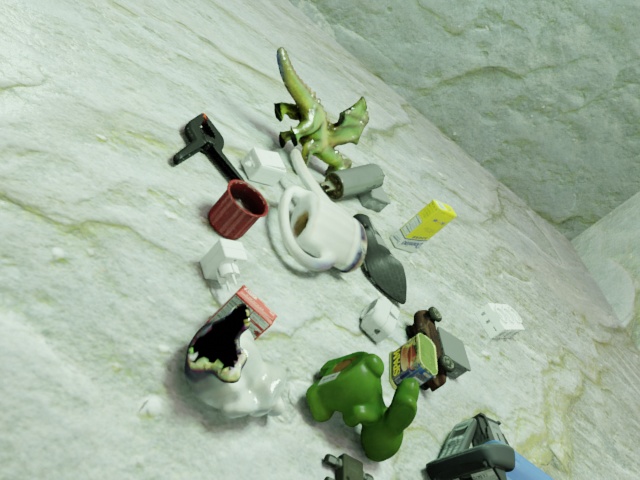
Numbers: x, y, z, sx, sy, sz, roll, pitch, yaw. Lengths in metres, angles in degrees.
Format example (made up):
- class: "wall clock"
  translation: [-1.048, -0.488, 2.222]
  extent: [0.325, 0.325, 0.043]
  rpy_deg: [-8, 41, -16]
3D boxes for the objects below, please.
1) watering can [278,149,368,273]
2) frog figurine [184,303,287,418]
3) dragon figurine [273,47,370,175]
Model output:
- class: "watering can"
  translation: [0.004, -0.059, 1.171]
  extent: [0.222, 0.102, 0.356]
  rpy_deg: [31, 38, -26]
- class: "frog figurine"
  translation: [-0.116, 0.188, 0.732]
  extent: [0.140, 0.123, 0.156]
  rpy_deg: [-116, -176, -47]
- class: "dragon figurine"
  translation: [0.015, -0.322, 1.362]
  extent: [0.244, 0.400, 0.124]
  rpy_deg: [-18, 41, -18]
